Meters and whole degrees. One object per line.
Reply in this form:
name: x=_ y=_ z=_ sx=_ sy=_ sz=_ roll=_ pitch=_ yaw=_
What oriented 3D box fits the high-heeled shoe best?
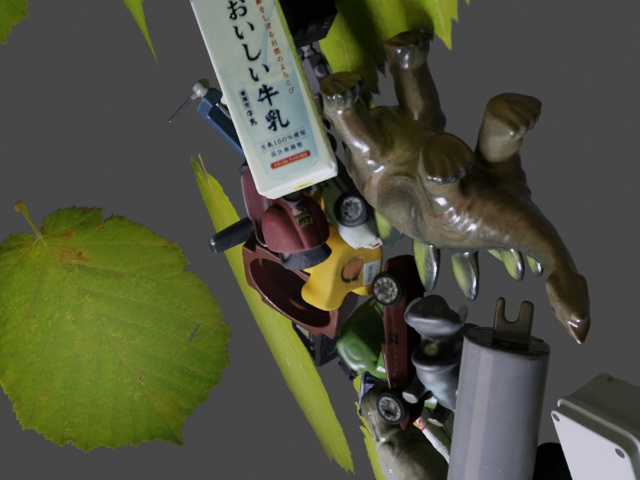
high-heeled shoe: x=0.250 y=0.278 z=0.573 sx=0.145 sy=0.086 sz=0.249 roll=36 pitch=156 yaw=-21

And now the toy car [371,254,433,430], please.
toy car: x=0.096 y=0.117 z=0.625 sx=0.053 sy=0.089 sz=0.202 roll=4 pitch=101 yaw=34

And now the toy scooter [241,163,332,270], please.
toy scooter: x=-0.049 y=-0.044 z=0.660 sx=0.184 sy=0.075 sz=0.135 roll=28 pitch=134 yaw=64

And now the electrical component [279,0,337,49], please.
electrical component: x=-0.033 y=-0.269 z=0.564 sx=0.115 sy=0.058 sz=0.134 roll=65 pitch=165 yaw=0

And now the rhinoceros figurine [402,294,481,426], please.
rhinoceros figurine: x=0.145 y=0.137 z=0.590 sx=0.073 sy=0.112 sz=0.190 roll=5 pitch=142 yaw=38

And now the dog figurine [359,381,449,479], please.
dog figurine: x=0.126 y=0.288 z=0.734 sx=0.190 sy=0.121 sz=0.172 roll=63 pitch=154 yaw=10

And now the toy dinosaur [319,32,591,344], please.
toy dinosaur: x=0.074 y=-0.067 z=0.476 sx=0.472 sy=0.105 sz=0.198 roll=-119 pitch=7 yaw=-51

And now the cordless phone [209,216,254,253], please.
cordless phone: x=-0.119 y=-0.002 z=1.038 sx=0.089 sy=0.184 sz=0.146 roll=57 pitch=163 yaw=25

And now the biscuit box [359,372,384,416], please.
biscuit box: x=0.104 y=0.267 z=0.969 sx=0.202 sy=0.063 sz=0.059 roll=88 pitch=-173 yaw=-57

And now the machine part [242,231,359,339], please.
machine part: x=-0.031 y=0.065 z=0.935 sx=0.201 sy=0.087 sz=0.201 roll=30 pitch=148 yaw=17

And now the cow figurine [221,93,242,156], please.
cow figurine: x=-0.112 y=-0.190 z=0.937 sx=0.098 sy=0.068 sz=0.167 roll=49 pitch=161 yaw=25

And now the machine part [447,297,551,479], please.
machine part: x=0.164 y=0.172 z=0.502 sx=0.079 sy=0.079 sz=0.243 roll=-155 pitch=68 yaw=-66

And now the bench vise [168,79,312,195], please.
bench vise: x=-0.100 y=-0.142 z=0.816 sx=0.240 sy=0.129 sz=0.224 roll=41 pitch=161 yaw=-14

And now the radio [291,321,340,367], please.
radio: x=-0.006 y=0.185 z=1.194 sx=0.131 sy=0.073 sz=0.229 roll=55 pitch=163 yaw=26

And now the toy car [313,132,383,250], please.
toy car: x=0.015 y=-0.074 z=0.672 sx=0.202 sy=0.056 sz=0.073 roll=56 pitch=-159 yaw=17

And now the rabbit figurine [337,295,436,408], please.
rabbit figurine: x=0.107 y=0.164 z=0.735 sx=0.170 sy=0.121 sz=0.159 roll=47 pitch=166 yaw=2

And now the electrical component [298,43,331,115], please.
electrical component: x=-0.007 y=-0.201 z=0.659 sx=0.094 sy=0.021 sz=0.063 roll=66 pitch=164 yaw=-10

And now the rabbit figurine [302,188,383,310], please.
rabbit figurine: x=-0.002 y=-0.002 z=0.774 sx=0.173 sy=0.122 sz=0.162 roll=36 pitch=142 yaw=51

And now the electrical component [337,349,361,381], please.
electrical component: x=0.072 y=0.204 z=0.977 sx=0.048 sy=0.075 sz=0.119 roll=53 pitch=166 yaw=30
